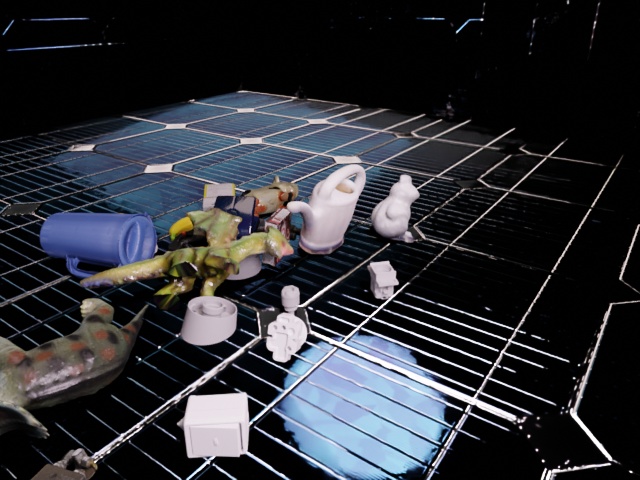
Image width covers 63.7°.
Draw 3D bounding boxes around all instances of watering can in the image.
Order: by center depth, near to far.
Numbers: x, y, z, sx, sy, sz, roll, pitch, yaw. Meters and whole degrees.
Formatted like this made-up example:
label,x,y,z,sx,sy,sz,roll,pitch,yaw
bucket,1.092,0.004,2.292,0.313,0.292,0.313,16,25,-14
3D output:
label,x,y,z,sx,sy,sz,roll,pitch,yaw
watering can,0.004,-0.061,1.209,0.105,0.219,0.353,31,35,19

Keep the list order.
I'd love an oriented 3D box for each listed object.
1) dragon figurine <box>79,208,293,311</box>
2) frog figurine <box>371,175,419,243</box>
label,x,y,z,sx,sy,sz,roll,pitch,yaw
dragon figurine,-0.263,0.020,1.083,0.410,0.119,0.249,3,37,1
frog figurine,0.194,-0.087,1.330,0.122,0.156,0.140,2,24,8
